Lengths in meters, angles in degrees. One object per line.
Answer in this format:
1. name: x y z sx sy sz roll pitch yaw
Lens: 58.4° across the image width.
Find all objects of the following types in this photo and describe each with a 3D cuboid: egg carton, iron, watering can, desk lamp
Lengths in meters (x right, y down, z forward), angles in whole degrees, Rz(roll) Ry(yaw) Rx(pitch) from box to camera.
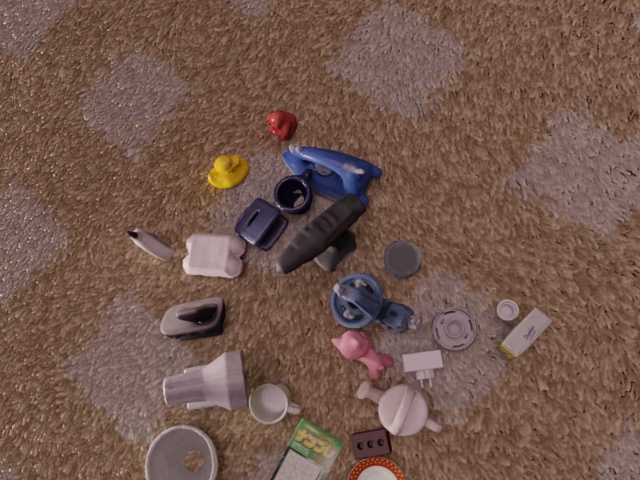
1. egg carton: -0.252 0.036 1.371 0.150 0.069 0.107 3 78 12
2. iron: 0.008 -0.175 1.333 0.257 0.141 0.119 22 82 15
3. watering can: 0.160 0.342 1.155 0.172 0.194 0.101 2 77 12
4. desk lamp: -0.230 0.312 1.227 0.203 0.214 0.118 -12 75 8

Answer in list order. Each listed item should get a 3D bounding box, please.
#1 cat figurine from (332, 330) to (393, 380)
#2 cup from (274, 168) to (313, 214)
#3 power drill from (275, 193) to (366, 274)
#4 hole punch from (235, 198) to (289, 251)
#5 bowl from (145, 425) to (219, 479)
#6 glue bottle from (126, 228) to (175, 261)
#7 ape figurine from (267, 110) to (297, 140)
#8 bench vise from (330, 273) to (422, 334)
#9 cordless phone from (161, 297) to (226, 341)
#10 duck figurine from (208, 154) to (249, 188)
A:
1. cat figurine: 0.091 0.241 1.232 0.127 0.118 0.067 39 87 17
2. cup: -0.048 -0.108 1.353 0.091 0.095 0.118 31 84 16
3. power drill: 0.012 0.004 1.255 0.075 0.209 0.230 43 88 17
4. hole punch: -0.146 -0.040 1.357 0.101 0.091 0.109 34 85 16
5. bowl: -0.294 0.495 1.269 0.167 0.075 0.167 -2 77 10
6. glue bottle: -0.411 0.002 1.355 0.078 0.173 0.037 39 87 17
7. ape figurine: -0.098 -0.290 1.406 0.076 0.092 0.078 -18 74 6
8. bench vise: 0.111 0.126 1.202 0.207 0.220 0.121 2 77 12
9. cordless phone: -0.302 0.172 1.288 0.147 0.185 0.094 -14 75 8
10. duck figurine: -0.233 -0.176 1.409 0.104 0.086 0.077 -27 73 4
